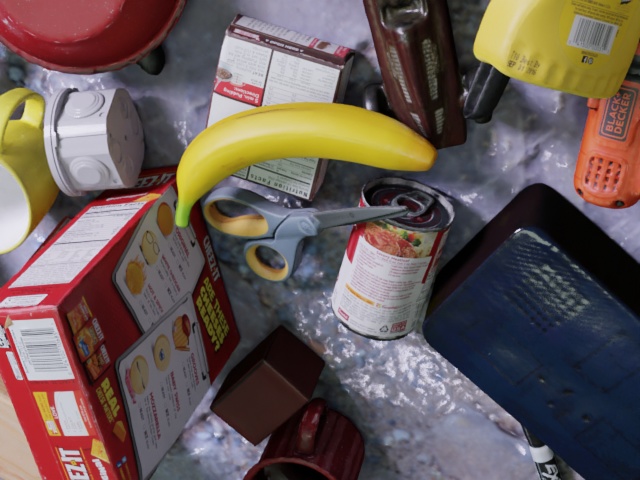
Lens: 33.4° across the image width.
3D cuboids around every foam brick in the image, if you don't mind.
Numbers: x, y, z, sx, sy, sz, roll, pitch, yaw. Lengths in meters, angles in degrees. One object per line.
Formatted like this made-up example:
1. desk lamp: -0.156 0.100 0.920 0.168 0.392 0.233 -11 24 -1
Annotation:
1. foam brick: -0.042 0.119 0.872 0.051 0.053 0.078 41 123 -8

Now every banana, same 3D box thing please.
1. banana: -0.021 -0.062 0.729 0.198 0.037 0.069 -11 121 21

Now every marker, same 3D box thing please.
1. marker: 0.185 0.189 0.863 0.020 0.020 0.121 -12 114 22

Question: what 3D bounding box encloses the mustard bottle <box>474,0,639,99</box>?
1. mustard bottle: 0.159 -0.179 0.591 0.096 0.058 0.192 7 113 -29

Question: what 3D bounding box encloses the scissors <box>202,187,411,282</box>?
1. scissors: -0.005 0.001 0.774 0.202 0.016 0.096 10 137 39

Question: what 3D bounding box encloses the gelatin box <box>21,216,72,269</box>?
1. gelatin box: -0.216 0.034 0.854 0.030 0.089 0.073 25 122 -2

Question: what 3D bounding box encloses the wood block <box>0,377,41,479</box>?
1. wood block: -0.265 0.141 0.928 0.206 0.090 0.090 30 121 -1

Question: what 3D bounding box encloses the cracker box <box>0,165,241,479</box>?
1. cracker box: -0.143 0.064 0.776 0.072 0.213 0.164 -4 117 20

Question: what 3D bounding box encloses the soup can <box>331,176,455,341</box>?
1. soup can: 0.051 0.014 0.776 0.068 0.068 0.102 19 122 6

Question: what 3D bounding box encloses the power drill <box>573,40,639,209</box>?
1. power drill: 0.256 -0.088 0.637 0.188 0.057 0.184 21 115 27

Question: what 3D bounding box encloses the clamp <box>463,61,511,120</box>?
1. clamp: 0.126 -0.154 0.652 0.171 0.039 0.120 -29 122 8

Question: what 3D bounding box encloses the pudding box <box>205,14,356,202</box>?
1. pudding box: -0.032 -0.092 0.759 0.090 0.039 0.114 18 124 5

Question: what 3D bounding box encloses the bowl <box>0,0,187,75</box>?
1. bowl: -0.167 -0.181 0.704 0.162 0.055 0.162 0 113 0

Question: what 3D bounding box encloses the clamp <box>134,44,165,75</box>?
1. clamp: -0.214 -0.201 0.750 0.165 0.036 0.210 -9 116 14

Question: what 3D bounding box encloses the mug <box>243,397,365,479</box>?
1. mug: -0.009 0.181 0.879 0.093 0.081 0.117 9 121 11
